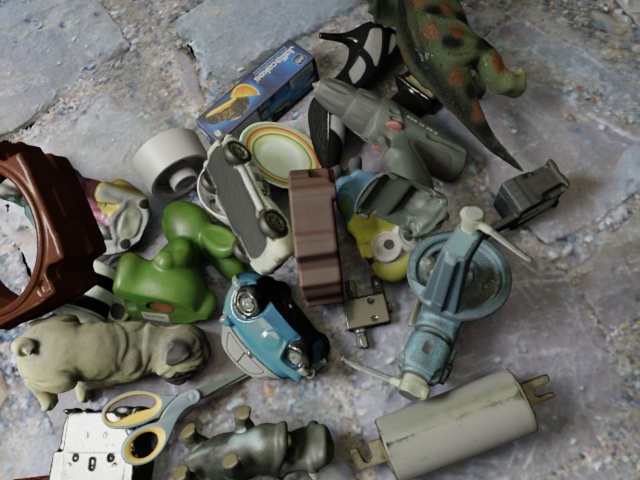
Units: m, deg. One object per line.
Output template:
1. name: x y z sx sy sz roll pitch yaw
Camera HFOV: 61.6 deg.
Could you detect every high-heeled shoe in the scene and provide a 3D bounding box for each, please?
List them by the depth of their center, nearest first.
1. high-heeled shoe: 0.063 -0.215 0.818 0.145 0.086 0.248 3 84 -20

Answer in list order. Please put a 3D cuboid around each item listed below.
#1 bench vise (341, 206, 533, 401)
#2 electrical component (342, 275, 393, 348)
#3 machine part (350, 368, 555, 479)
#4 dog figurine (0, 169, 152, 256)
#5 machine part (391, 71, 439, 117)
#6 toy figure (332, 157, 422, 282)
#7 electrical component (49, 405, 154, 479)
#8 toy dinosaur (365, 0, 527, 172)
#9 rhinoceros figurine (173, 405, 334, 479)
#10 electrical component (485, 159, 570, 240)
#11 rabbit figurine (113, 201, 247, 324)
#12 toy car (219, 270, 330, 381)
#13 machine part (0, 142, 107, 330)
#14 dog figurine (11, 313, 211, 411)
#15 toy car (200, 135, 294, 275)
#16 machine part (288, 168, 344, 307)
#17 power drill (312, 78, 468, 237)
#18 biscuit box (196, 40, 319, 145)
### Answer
1. bench vise: 0.141 0.060 0.604 0.129 0.240 0.223 33 62 23
2. electrical component: 0.064 0.094 0.709 0.063 0.021 0.094 -11 67 4
3. machine part: 0.154 0.214 0.619 0.243 0.079 0.079 -22 67 0
4. dog figurine: -0.375 -0.065 0.802 0.219 0.191 0.108 31 110 45
5. machine part: 0.122 -0.199 0.805 0.084 0.039 0.139 41 79 12
6. toy figure: 0.076 -0.028 0.725 0.082 0.089 0.180 -36 59 9
7. electrical component: -0.272 0.279 0.676 0.115 0.058 0.134 -6 68 9
8. toy dinosaur: 0.162 -0.279 0.744 0.192 0.131 0.405 2 57 -22
9. rhinoceros figurine: -0.078 0.253 0.628 0.190 0.112 0.073 -18 39 16
10. electrical component: 0.258 -0.048 0.705 0.119 0.074 0.048 -28 68 1
11. rabbit figurine: -0.184 0.017 0.732 0.159 0.121 0.170 4 60 6
12. toy car: -0.068 0.122 0.687 0.103 0.109 0.162 -43 79 15
13. machine part: -0.381 -0.003 0.656 0.201 0.087 0.201 -26 86 19
14. dog figurine: -0.252 0.135 0.672 0.191 0.172 0.121 -12 79 12
15. toy car: -0.097 -0.048 0.704 0.073 0.056 0.202 -43 64 31
16. machine part: -0.001 -0.002 0.680 0.056 0.179 0.179 -6 68 2
17. power drill: 0.086 -0.108 0.691 0.232 0.086 0.207 22 36 -14
18. biscuit box: -0.093 -0.218 0.835 0.202 0.059 0.063 -44 68 -9
